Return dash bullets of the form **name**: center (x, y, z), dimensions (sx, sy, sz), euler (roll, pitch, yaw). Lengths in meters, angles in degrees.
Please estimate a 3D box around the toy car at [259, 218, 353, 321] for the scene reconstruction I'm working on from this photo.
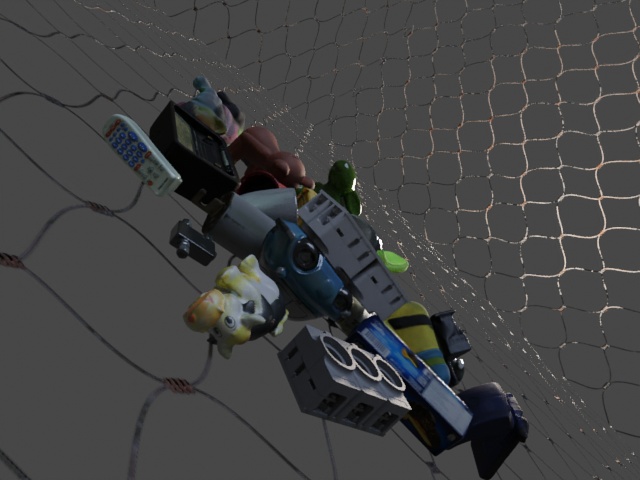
- **toy car**: center (-0.033, 0.054, 0.732), dimensions (0.161, 0.103, 0.109), euler (54, -2, -21)

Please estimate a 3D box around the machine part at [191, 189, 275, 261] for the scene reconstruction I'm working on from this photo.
- **machine part**: center (-0.087, 0.005, 0.800), dimensions (0.243, 0.079, 0.079), euler (35, 15, -24)

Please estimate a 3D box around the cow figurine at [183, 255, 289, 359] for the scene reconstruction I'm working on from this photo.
- **cow figurine**: center (-0.086, 0.081, 0.586), dimensions (0.098, 0.068, 0.167), euler (47, 14, -2)

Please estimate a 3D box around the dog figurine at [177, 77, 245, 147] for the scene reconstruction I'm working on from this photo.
- **dog figurine**: center (-0.223, -0.232, 1.117), dimensions (0.191, 0.108, 0.219), euler (35, 19, -39)

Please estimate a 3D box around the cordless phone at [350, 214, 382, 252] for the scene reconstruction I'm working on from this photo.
- **cordless phone**: center (-0.001, -0.003, 0.923), dimensions (0.184, 0.146, 0.089), euler (41, 4, 4)

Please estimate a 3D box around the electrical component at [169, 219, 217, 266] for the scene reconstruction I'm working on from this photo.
- **electrical component**: center (-0.162, 0.006, 0.694), dimensions (0.063, 0.021, 0.094), euler (37, 13, -23)

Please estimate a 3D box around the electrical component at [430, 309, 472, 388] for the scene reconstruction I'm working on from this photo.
- **electrical component**: center (0.216, 0.186, 0.911), dimensions (0.048, 0.074, 0.119), euler (-10, 62, -25)

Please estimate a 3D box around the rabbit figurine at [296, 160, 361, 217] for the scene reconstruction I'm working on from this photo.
- **rabbit figurine**: center (0.031, -0.105, 1.289), dimensions (0.159, 0.170, 0.121), euler (33, 16, -34)

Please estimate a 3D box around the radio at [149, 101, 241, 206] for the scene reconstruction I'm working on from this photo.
- **radio**: center (-0.214, -0.142, 0.905), dimensions (0.131, 0.073, 0.230), euler (34, 16, -31)

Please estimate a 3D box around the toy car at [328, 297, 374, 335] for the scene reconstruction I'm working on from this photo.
- **toy car**: center (0.064, 0.119, 0.914), dimensions (0.073, 0.056, 0.202), euler (42, 12, 0)

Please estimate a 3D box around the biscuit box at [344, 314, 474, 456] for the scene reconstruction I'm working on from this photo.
- **biscuit box**: center (0.117, 0.201, 0.758), dimensions (0.203, 0.062, 0.059), euler (44, 35, 10)

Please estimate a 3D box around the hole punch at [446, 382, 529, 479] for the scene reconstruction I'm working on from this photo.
- **hole punch**: center (0.242, 0.276, 0.818), dimensions (0.092, 0.115, 0.142), euler (34, 12, 2)

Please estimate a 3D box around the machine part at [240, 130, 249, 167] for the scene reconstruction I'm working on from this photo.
- **machine part**: center (-0.146, -0.205, 1.354), dimensions (0.179, 0.056, 0.179), euler (38, 14, -11)

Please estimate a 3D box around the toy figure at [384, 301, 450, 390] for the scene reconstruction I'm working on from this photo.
- **toy figure**: center (0.161, 0.186, 0.875), dimensions (0.082, 0.089, 0.180), euler (84, -17, -57)

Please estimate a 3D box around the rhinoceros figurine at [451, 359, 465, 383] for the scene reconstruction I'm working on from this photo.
- **rhinoceros figurine**: center (0.189, 0.195, 0.995), dimensions (0.190, 0.073, 0.112), euler (39, 12, -12)

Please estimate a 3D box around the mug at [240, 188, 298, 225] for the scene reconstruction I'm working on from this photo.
- **mug**: center (-0.093, -0.033, 0.868), dimensions (0.107, 0.109, 0.081), euler (-1, 42, -8)

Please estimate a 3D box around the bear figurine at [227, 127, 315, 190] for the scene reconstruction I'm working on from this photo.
- **bear figurine**: center (-0.107, -0.143, 1.091), dimensions (0.120, 0.132, 0.196), euler (23, 24, -47)

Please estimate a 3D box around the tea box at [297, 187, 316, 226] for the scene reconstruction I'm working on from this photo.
- **tea box**: center (-0.027, -0.030, 1.039), dimensions (0.068, 0.098, 0.170), euler (39, 11, -18)
